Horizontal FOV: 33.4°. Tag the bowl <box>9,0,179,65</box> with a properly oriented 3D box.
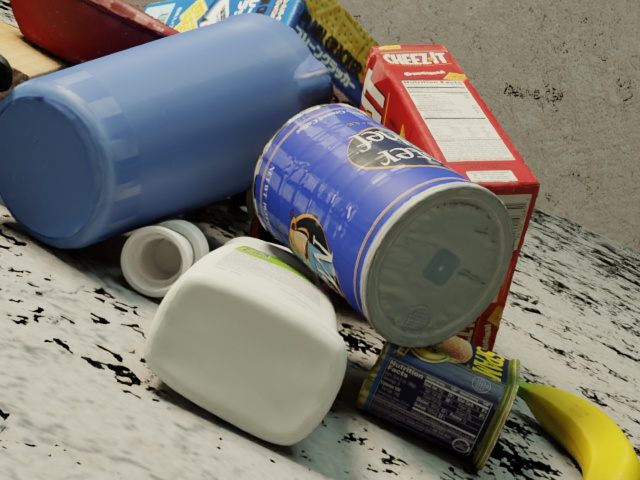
[{"bbox_3d":[-0.185,-0.171,0.852,0.162,0.055,0.162,26,10,-5],"label":"bowl"}]

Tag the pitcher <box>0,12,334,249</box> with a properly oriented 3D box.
[{"bbox_3d":[-0.116,-0.076,0.752,0.145,0.149,0.242,39,33,15],"label":"pitcher"}]

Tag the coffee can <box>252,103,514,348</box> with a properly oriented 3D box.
[{"bbox_3d":[0.035,-0.013,0.653,0.102,0.103,0.140,17,15,-38],"label":"coffee can"}]

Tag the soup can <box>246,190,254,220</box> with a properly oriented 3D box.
[{"bbox_3d":[-0.007,-0.039,0.956,0.102,0.068,0.069,-29,43,-30],"label":"soup can"}]

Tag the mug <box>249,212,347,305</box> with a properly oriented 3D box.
[{"bbox_3d":[-0.006,0.001,0.866,0.117,0.093,0.081,55,0,-11],"label":"mug"}]

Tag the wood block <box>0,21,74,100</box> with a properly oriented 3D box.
[{"bbox_3d":[-0.251,-0.108,0.800,0.090,0.091,0.206,24,11,-7],"label":"wood block"}]

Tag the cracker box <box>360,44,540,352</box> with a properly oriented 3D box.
[{"bbox_3d":[0.080,-0.029,0.807,0.072,0.164,0.214,-1,35,-14],"label":"cracker box"}]

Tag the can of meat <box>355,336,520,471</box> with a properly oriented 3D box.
[{"bbox_3d":[0.074,0.090,0.665,0.084,0.057,0.102,24,10,8],"label":"can of meat"}]

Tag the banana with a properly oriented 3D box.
[{"bbox_3d":[0.176,0.142,0.713,0.069,0.037,0.198,4,13,-8],"label":"banana"}]

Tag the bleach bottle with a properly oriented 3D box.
[{"bbox_3d":[-0.030,0.043,0.645,0.102,0.068,0.250,28,8,0],"label":"bleach bottle"}]

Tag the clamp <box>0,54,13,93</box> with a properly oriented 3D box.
[{"bbox_3d":[-0.314,-0.109,0.639,0.210,0.036,0.164,28,42,24],"label":"clamp"}]

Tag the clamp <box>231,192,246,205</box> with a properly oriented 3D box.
[{"bbox_3d":[-0.081,-0.054,1.050,0.120,0.039,0.171,16,-2,19],"label":"clamp"}]
